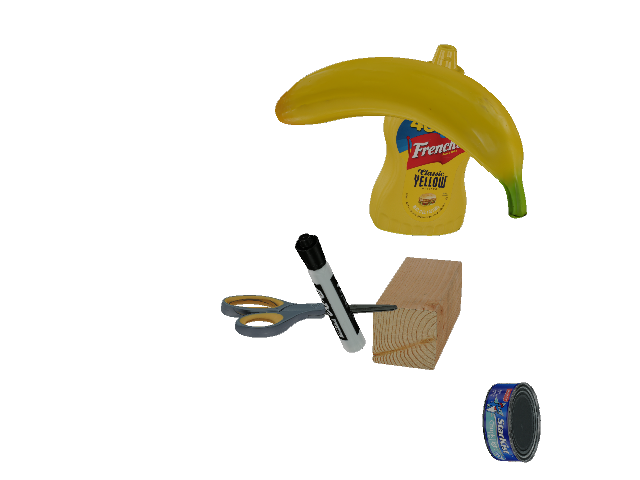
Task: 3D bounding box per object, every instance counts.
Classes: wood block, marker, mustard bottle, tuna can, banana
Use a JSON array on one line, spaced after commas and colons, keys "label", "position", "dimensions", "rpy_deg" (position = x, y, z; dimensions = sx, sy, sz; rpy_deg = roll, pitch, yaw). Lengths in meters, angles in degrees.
[{"label": "wood block", "position": [0.145, 0.102, 1.558], "dimensions": [0.091, 0.090, 0.205], "rpy_deg": [5, 20, 16]}, {"label": "marker", "position": [0.008, 0.041, 0.836], "dimensions": [0.020, 0.121, 0.020], "rpy_deg": [-15, 38, 12]}, {"label": "mustard bottle", "position": [0.109, -0.100, 1.058], "dimensions": [0.096, 0.192, 0.058], "rpy_deg": [3, 27, -10]}, {"label": "tuna can", "position": [0.208, 0.197, 1.162], "dimensions": [0.034, 0.086, 0.086], "rpy_deg": [-5, -3, 33]}, {"label": "banana", "position": [0.051, -0.079, 0.661], "dimensions": [0.198, 0.069, 0.037], "rpy_deg": [27, 7, 36]}]

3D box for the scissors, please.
[{"label": "scissors", "position": [-0.012, 0.086, 1.192], "dimensions": [0.201, 0.016, 0.096], "rpy_deg": [4, 22, 0]}]
